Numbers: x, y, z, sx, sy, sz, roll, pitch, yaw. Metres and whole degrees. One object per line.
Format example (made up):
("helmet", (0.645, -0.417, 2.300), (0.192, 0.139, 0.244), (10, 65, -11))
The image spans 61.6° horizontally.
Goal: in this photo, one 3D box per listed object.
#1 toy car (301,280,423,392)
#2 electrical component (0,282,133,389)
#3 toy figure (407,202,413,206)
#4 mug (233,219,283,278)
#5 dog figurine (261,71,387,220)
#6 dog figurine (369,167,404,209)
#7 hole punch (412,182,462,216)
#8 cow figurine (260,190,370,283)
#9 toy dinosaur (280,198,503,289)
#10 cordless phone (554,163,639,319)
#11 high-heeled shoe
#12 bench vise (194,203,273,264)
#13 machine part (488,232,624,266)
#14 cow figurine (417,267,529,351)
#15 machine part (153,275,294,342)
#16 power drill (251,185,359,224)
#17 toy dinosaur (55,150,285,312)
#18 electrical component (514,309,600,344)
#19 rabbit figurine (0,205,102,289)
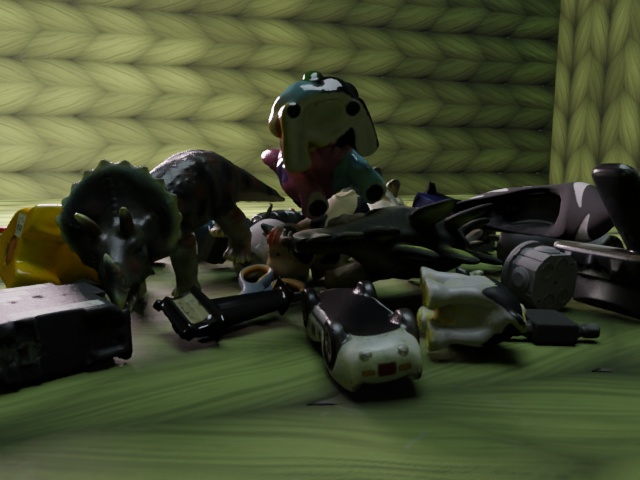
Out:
("toy car", (0.030, 0.078, 0.484), (0.073, 0.056, 0.202), (-7, 8, -10))
("electrical component", (-0.246, 0.076, 0.472), (0.115, 0.058, 0.134), (-4, 9, -42))
("toy figure", (0.278, -0.047, 1.246), (0.180, 0.089, 0.082), (-2, 3, 1))
("mug", (-0.080, 0.021, 0.823), (0.110, 0.080, 0.107), (7, 20, 18))
("dog figurine", (-0.017, -0.117, 0.671), (0.108, 0.191, 0.219), (-22, 26, -12))
("dog figurine", (0.132, -0.008, 0.930), (0.172, 0.121, 0.191), (18, 33, -56))
("hole punch", (0.204, -0.021, 0.948), (0.116, 0.142, 0.092), (20, 22, 34))
("cow figurine", (-0.002, -0.002, 0.770), (0.195, 0.127, 0.086), (-42, 29, -29))
("toy dinosaur", (0.096, 0.003, 0.656), (0.471, 0.105, 0.199), (-6, -7, -45))
("cordless phone", (0.332, -0.009, 0.625), (0.089, 0.184, 0.147), (-40, 21, -13))
("high-heeled shoe", (0.295, -0.043, 0.770), (0.145, 0.086, 0.249), (4, -1, -7))
("bench vise", (-0.200, -0.074, 0.950), (0.224, 0.128, 0.241), (8, 39, -9))
("machine part", (0.364, 0.021, 0.823), (0.079, 0.079, 0.243), (-5, 10, -36))
("cow figurine", (0.146, 0.061, 0.538), (0.098, 0.068, 0.167), (-1, 4, 8))
("machine part", (-0.091, 0.068, 0.552), (0.139, 0.039, 0.084), (-10, 21, -38))
("power drill", (-0.014, -0.055, 1.095), (0.207, 0.086, 0.232), (-31, -13, 10))
("toy dinosaur", (-0.166, -0.044, 0.684), (0.131, 0.191, 0.405), (13, 35, 20))
("electrical component", (0.229, 0.086, 0.546), (0.094, 0.021, 0.063), (1, 8, 4))
("rabbit figurine", (-0.324, 0.029, 0.714), (0.173, 0.122, 0.162), (11, -10, -39))
